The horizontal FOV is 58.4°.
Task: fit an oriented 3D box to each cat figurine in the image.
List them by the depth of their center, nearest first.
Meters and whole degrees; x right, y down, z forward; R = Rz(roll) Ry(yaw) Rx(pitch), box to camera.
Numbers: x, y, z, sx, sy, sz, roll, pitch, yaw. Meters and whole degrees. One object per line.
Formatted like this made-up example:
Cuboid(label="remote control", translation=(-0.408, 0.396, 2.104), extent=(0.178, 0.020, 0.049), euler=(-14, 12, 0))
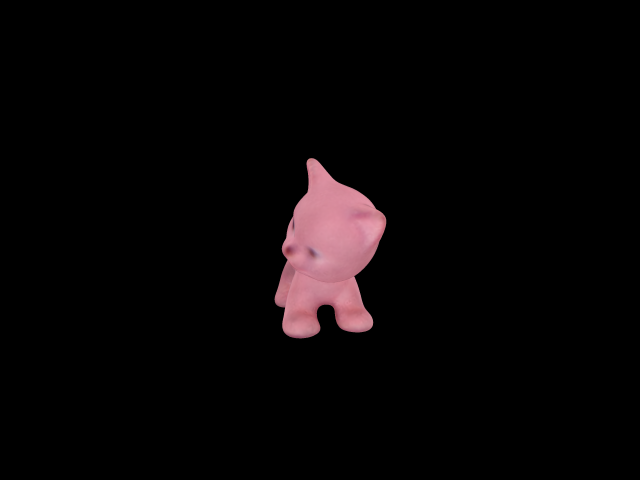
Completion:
Cuboid(label="cat figurine", translation=(0.004, 0.001, 0.400), extent=(0.067, 0.118, 0.127), euler=(-2, 11, -11))
